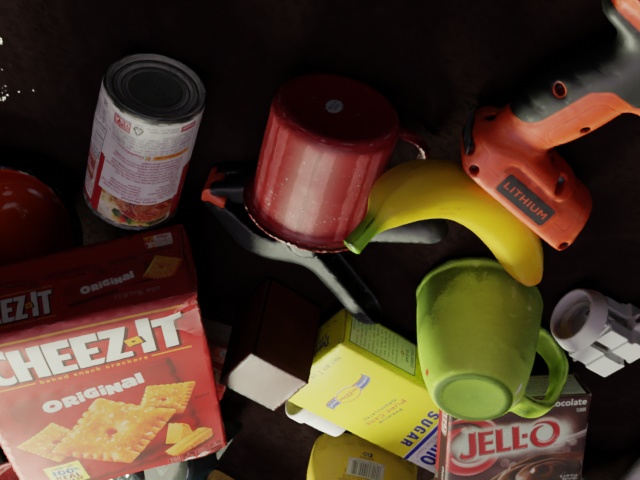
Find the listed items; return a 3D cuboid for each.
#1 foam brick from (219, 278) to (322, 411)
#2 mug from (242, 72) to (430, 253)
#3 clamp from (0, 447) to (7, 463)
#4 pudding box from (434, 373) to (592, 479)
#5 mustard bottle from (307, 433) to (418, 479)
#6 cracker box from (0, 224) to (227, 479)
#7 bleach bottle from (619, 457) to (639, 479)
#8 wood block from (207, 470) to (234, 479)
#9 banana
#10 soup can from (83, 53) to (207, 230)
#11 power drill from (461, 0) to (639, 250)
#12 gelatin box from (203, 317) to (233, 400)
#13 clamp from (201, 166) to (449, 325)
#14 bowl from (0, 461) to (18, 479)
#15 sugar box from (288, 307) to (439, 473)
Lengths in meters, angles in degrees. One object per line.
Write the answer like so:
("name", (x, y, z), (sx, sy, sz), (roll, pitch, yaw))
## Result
("foam brick", (-0.038, 0.081, 0.828), (0.051, 0.078, 0.053), (29, 134, -18))
("mug", (0.014, -0.051, 0.684), (0.117, 0.093, 0.082), (5, 132, -13))
("clamp", (-0.331, 0.179, 1.025), (0.164, 0.036, 0.210), (29, 131, -28))
("pudding box", (0.147, 0.152, 0.826), (0.113, 0.039, 0.090), (-4, 116, -8))
("mustard bottle", (0.025, 0.259, 0.904), (0.096, 0.191, 0.058), (15, 135, -1))
("cracker box", (-0.160, 0.097, 0.780), (0.164, 0.072, 0.214), (-13, 142, -9))
("bleach bottle", (0.307, 0.195, 0.844), (0.103, 0.067, 0.251), (48, 138, 22))
("wood block", (-0.145, 0.318, 1.077), (0.090, 0.090, 0.206), (33, 133, -18))
("banana", (0.093, -0.014, 0.696), (0.197, 0.037, 0.070), (12, 111, -42))
("soup can", (-0.118, -0.065, 0.713), (0.068, 0.068, 0.102), (19, 135, -4))
("power drill", (0.193, -0.072, 0.638), (0.184, 0.057, 0.188), (38, 128, -17))
("gelatin box", (-0.116, 0.094, 0.893), (0.089, 0.030, 0.073), (17, 135, -2))
("clamp", (-0.005, 0.001, 0.770), (0.171, 0.039, 0.120), (20, 129, 0))
("bowl", (-0.241, 0.252, 1.045), (0.162, 0.055, 0.162), (14, 132, 15))
("sugar box", (0.062, 0.127, 0.863), (0.176, 0.048, 0.093), (31, 132, -19))
